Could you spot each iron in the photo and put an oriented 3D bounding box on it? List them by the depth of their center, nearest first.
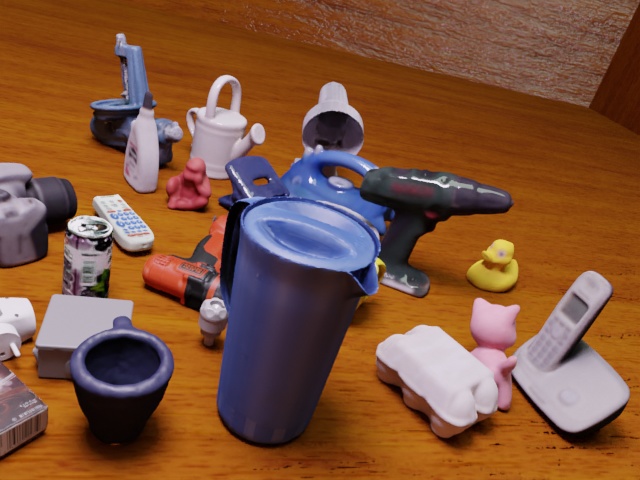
[{"bbox_3d":[0.032,-0.108,1.085,0.257,0.141,0.119,25,29,16],"label":"iron"}]

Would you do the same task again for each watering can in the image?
[{"bbox_3d":[-0.186,-0.223,1.121,0.173,0.194,0.101,17,28,1],"label":"watering can"}]

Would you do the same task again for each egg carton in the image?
[{"bbox_3d":[0.145,0.171,0.713,0.107,0.069,0.149,-11,38,-41],"label":"egg carton"}]

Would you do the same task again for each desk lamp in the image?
[{"bbox_3d":[0.011,-0.203,1.169,0.118,0.213,0.203,11,28,-10],"label":"desk lamp"}]

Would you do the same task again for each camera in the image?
[{"bbox_3d":[-0.403,-0.050,0.787,0.142,0.101,0.137,35,33,31],"label":"camera"}]

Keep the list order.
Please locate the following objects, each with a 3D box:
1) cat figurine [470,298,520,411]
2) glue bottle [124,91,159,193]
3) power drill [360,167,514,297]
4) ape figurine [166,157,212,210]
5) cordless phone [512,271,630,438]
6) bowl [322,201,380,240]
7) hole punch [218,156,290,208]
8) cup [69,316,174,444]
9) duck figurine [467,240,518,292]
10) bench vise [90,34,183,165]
[{"bbox_3d":[0.234,0.140,0.766,0.067,0.118,0.127,13,28,-5],"label":"cat figurine"},{"bbox_3d":[-0.304,-0.172,0.987,0.037,0.173,0.078,-12,39,-42],"label":"glue bottle"},{"bbox_3d":[0.164,-0.019,0.921,0.229,0.208,0.076,20,28,7],"label":"power drill"},{"bbox_3d":[-0.220,-0.099,0.987,0.077,0.092,0.076,25,29,16],"label":"ape figurine"},{"bbox_3d":[0.341,0.145,0.741,0.094,0.185,0.147,1,32,-27],"label":"cordless phone"},{"bbox_3d":[0.009,0.003,0.940,0.167,0.075,0.167,13,28,-7],"label":"bowl"},{"bbox_3d":[-0.112,-0.094,1.035,0.100,0.091,0.109,32,32,27],"label":"hole punch"},{"bbox_3d":[-0.196,0.140,0.559,0.092,0.095,0.117,3,30,-24],"label":"cup"},{"bbox_3d":[0.321,0.040,1.030,0.105,0.086,0.077,-3,33,-32],"label":"duck figurine"},{"bbox_3d":[-0.336,-0.261,1.083,0.207,0.220,0.121,19,28,5],"label":"bench vise"}]
